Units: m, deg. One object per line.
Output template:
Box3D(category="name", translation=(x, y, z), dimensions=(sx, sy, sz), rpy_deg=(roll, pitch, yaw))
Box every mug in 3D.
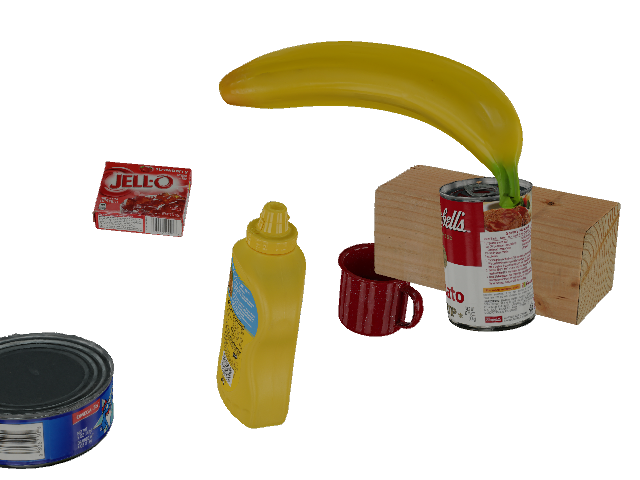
Box3D(category="mug", translation=(0.073, 0.065, 1.264), dimensions=(0.117, 0.081, 0.093), rpy_deg=(25, 35, 33))

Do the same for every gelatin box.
Box3D(category="gelatin box", translation=(-0.178, -0.043, 1.071), dimensions=(0.089, 0.073, 0.030), rpy_deg=(6, -43, -2))

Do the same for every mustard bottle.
Box3D(category="mustard bottle", translation=(-0.048, 0.055, 0.886), dimensions=(0.058, 0.192, 0.096), rpy_deg=(-3, 32, -19))

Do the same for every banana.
Box3D(category="banana", translation=(0.035, -0.081, 0.602), dimensions=(0.198, 0.069, 0.037), rpy_deg=(22, -31, 27))

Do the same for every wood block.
Box3D(category="wood block", translation=(0.161, -0.002, 0.995), dimensions=(0.206, 0.090, 0.090), rpy_deg=(14, 27, 31))

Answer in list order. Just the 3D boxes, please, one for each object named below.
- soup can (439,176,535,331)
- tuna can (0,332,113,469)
Box3D(category="soup can", translation=(0.125, 0.009, 0.794), dimensions=(0.068, 0.102, 0.068), rpy_deg=(-5, 15, 1))
Box3D(category="tuna can", translation=(-0.152, 0.083, 0.561), dimensions=(0.086, 0.034, 0.086), rpy_deg=(3, 23, -1))
